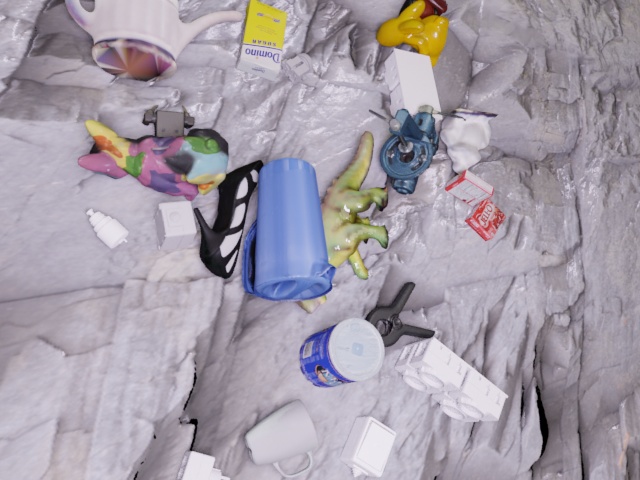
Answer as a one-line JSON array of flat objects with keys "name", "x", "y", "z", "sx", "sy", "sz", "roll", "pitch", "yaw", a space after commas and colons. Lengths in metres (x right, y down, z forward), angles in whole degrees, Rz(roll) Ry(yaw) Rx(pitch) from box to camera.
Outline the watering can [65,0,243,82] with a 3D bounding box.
[{"name": "watering can", "x": -0.318, "y": -0.420, "z": 1.025, "sx": 0.347, "sy": 0.102, "sz": 0.228, "roll": 4, "pitch": 68, "yaw": -24}]

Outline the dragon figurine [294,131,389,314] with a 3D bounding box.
[{"name": "dragon figurine", "x": 0.003, "y": -0.052, "z": 1.027, "sx": 0.243, "sy": 0.120, "sz": 0.418, "roll": 6, "pitch": 65, "yaw": -15}]

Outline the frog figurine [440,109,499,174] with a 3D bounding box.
[{"name": "frog figurine", "x": 0.363, "y": -0.245, "z": 1.292, "sx": 0.137, "sy": 0.124, "sz": 0.158, "roll": -1, "pitch": 105, "yaw": -34}]
